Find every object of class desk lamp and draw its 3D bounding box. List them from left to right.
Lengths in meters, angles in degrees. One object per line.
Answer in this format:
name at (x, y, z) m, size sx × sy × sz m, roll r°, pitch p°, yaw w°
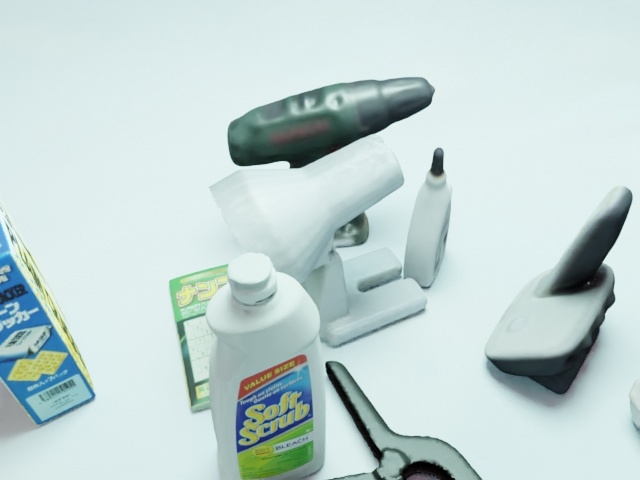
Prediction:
desk lamp at (0.005, 0.002, 0.578) m, size 0.203 × 0.214 × 0.117 m, roll -19°, pitch 47°, yaw -16°

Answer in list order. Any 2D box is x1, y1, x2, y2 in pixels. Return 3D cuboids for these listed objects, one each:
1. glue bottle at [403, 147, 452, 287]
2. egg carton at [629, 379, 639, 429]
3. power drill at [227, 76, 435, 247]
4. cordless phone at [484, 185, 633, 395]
glue bottle at (0.124, -0.030, 0.634) m, size 0.037 × 0.173 × 0.078 m, roll 17°, pitch 48°, yaw 19°
egg carton at (0.344, 0.177, 0.488) m, size 0.107 × 0.069 × 0.150 m, roll -11°, pitch 45°, yaw -8°
power drill at (0.013, -0.089, 0.674) m, size 0.229 × 0.209 × 0.075 m, roll -6°, pitch 45°, yaw -3°
cordless phone at (0.233, 0.043, 0.546) m, size 0.094 × 0.185 × 0.148 m, roll 24°, pitch 51°, yaw 25°
